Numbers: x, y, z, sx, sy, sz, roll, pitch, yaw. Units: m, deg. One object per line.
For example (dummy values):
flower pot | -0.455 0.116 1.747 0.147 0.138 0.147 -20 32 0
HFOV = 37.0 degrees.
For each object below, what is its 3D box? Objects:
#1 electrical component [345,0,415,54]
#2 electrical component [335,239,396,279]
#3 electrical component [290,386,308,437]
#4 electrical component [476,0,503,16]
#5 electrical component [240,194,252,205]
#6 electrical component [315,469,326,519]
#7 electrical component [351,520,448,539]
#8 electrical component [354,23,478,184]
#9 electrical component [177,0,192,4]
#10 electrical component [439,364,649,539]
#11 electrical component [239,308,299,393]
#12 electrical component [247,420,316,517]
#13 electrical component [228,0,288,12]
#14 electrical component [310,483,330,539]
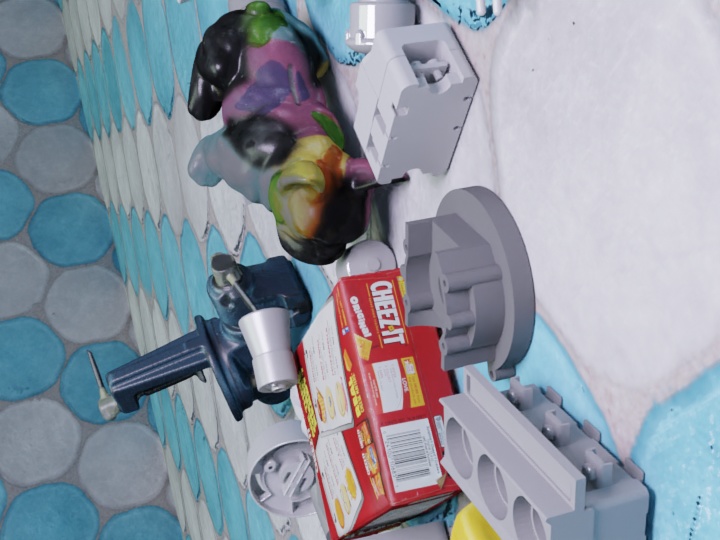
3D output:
electrical component | 0.015 -0.171 0.695 0.048 0.048 0.062 -146 55 -66
electrical component | 0.000 0.000 0.845 0.078 0.040 0.040 157 101 -72
electrical component | -0.031 0.123 0.988 0.057 0.058 0.078 -114 21 -44
electrical component | 0.063 -0.166 0.542 0.083 0.047 0.075 -147 49 -66
electrical component | -0.105 -0.096 1.102 0.076 0.047 0.065 81 168 -56
electrical component | -0.020 0.188 1.008 0.076 0.047 0.065 -131 33 -59
electrical component | 0.012 0.236 0.831 0.078 0.113 0.057 124 135 -66
electrical component | 0.031 -0.106 0.671 0.089 0.050 0.055 106 148 -54
electrical component | -0.129 -0.291 0.978 0.048 0.100 0.100 66 162 -3
electrical component | 0.097 0.109 0.577 0.121 0.063 0.078 -134 37 -60
electrical component | -0.074 0.069 0.897 0.044 0.044 0.065 119 140 -64
electrical component | -0.065 0.201 1.078 0.064 0.099 0.099 -128 31 -67
electrical component | -0.091 -0.226 0.969 0.055 0.055 0.047 110 149 -58
electrical component | -0.015 0.241 1.032 0.043 0.043 0.081 98 154 -45
